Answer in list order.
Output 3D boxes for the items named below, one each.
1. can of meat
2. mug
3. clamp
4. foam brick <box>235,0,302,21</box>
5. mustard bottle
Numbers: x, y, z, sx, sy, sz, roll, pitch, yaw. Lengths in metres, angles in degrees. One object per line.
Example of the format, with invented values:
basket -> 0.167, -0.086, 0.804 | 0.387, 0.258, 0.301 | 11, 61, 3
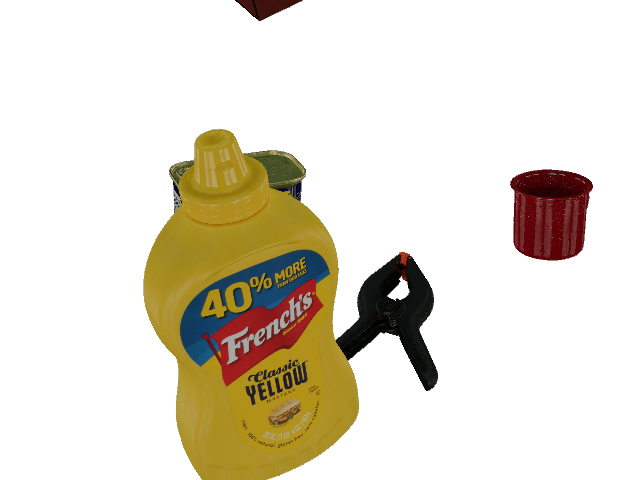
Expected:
can of meat -> -0.065, -0.017, 0.831 | 0.102, 0.084, 0.057 | -9, 31, -21
mug -> 0.275, -0.032, 1.248 | 0.117, 0.081, 0.093 | -24, 32, -39
clamp -> 0.080, 0.084, 1.085 | 0.120, 0.171, 0.039 | 16, -38, 17
foam brick -> -0.039, -0.240, 0.944 | 0.078, 0.051, 0.053 | -30, 46, -14
mustard bottle -> -0.036, 0.031, 0.526 | 0.096, 0.191, 0.058 | -21, 37, -17
